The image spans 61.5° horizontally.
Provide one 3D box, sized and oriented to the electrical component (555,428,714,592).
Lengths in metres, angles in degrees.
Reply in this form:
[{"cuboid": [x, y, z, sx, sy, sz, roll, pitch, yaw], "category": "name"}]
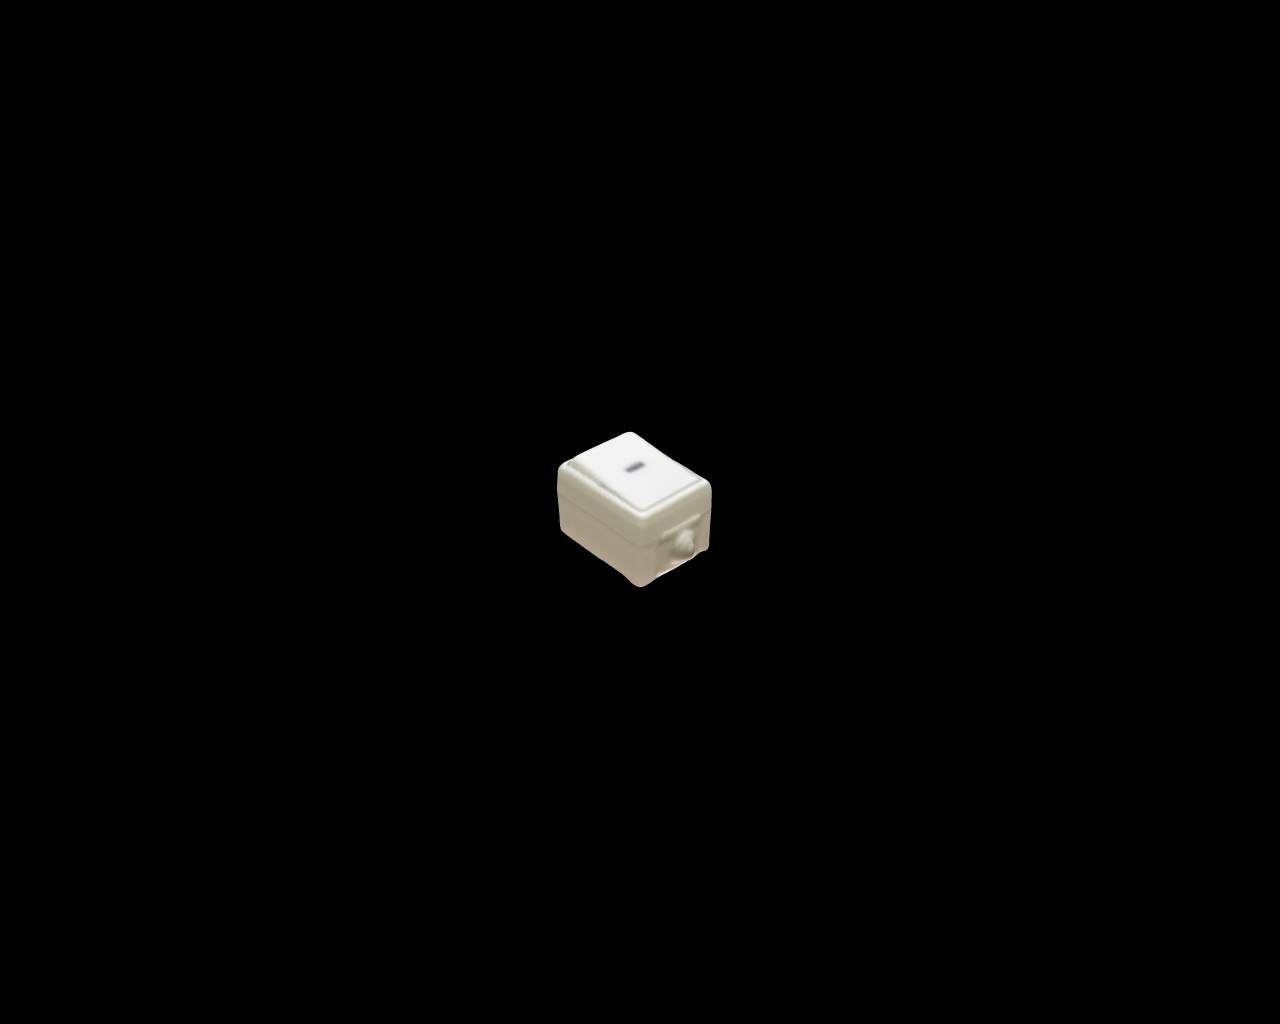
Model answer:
[{"cuboid": [0.001, -0.003, 0.650, 0.062, 0.061, 0.096, -27, 44, -33], "category": "electrical component"}]
